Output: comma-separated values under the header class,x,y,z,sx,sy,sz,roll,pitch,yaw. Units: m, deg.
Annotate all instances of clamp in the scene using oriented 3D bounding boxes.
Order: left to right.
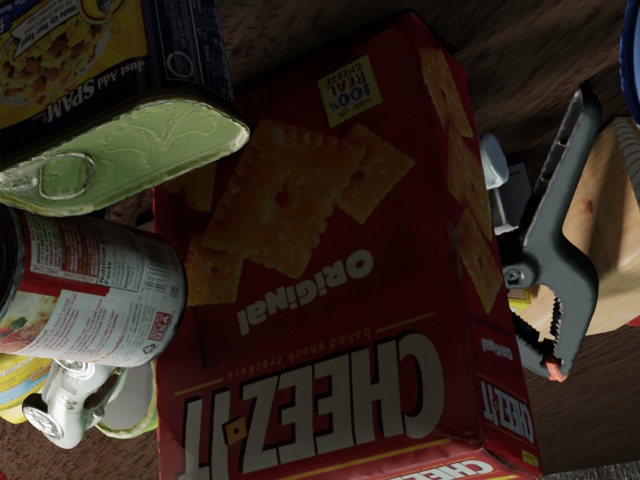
class,x,y,z,sx,sy,sz,roll,pitch,yaw
clamp,0.128,0.006,0.673,0.165,0.036,0.210,-23,121,22

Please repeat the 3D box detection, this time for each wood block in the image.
class,x,y,z,sx,sy,sz,roll,pitch,yaw
wood block,0.207,-0.002,0.752,0.090,0.091,0.206,-6,161,-16

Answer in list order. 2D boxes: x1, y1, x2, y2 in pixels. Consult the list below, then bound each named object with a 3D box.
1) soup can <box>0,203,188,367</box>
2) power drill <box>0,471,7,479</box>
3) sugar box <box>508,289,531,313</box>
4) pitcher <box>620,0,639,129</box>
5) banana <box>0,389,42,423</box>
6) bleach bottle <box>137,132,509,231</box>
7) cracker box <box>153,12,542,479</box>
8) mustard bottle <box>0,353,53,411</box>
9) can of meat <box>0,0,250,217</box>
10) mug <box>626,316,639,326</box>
class,x,y,z,sx,sy,sz,roll,pitch,yaw
soup can,-0.116,0.019,0.476,0.069,0.068,0.102,-23,157,30
power drill,-0.245,0.069,0.566,0.184,0.188,0.057,-6,-175,0
sugar box,0.056,0.040,0.765,0.175,0.048,0.094,10,147,-37
pitcher,0.273,-0.094,0.498,0.242,0.145,0.149,-2,171,-35
banana,-0.248,0.133,0.971,0.069,0.037,0.198,-20,173,-43
bleach bottle,-0.004,0.001,0.633,0.251,0.068,0.102,-21,120,28
cracker box,0.000,0.020,0.508,0.164,0.213,0.072,-20,149,26
mustard bottle,-0.240,0.089,0.802,0.096,0.058,0.192,-29,168,-21
can of meat,-0.084,-0.067,0.415,0.102,0.084,0.057,-21,159,25
mug,0.264,0.024,0.869,0.117,0.081,0.093,-20,159,23
